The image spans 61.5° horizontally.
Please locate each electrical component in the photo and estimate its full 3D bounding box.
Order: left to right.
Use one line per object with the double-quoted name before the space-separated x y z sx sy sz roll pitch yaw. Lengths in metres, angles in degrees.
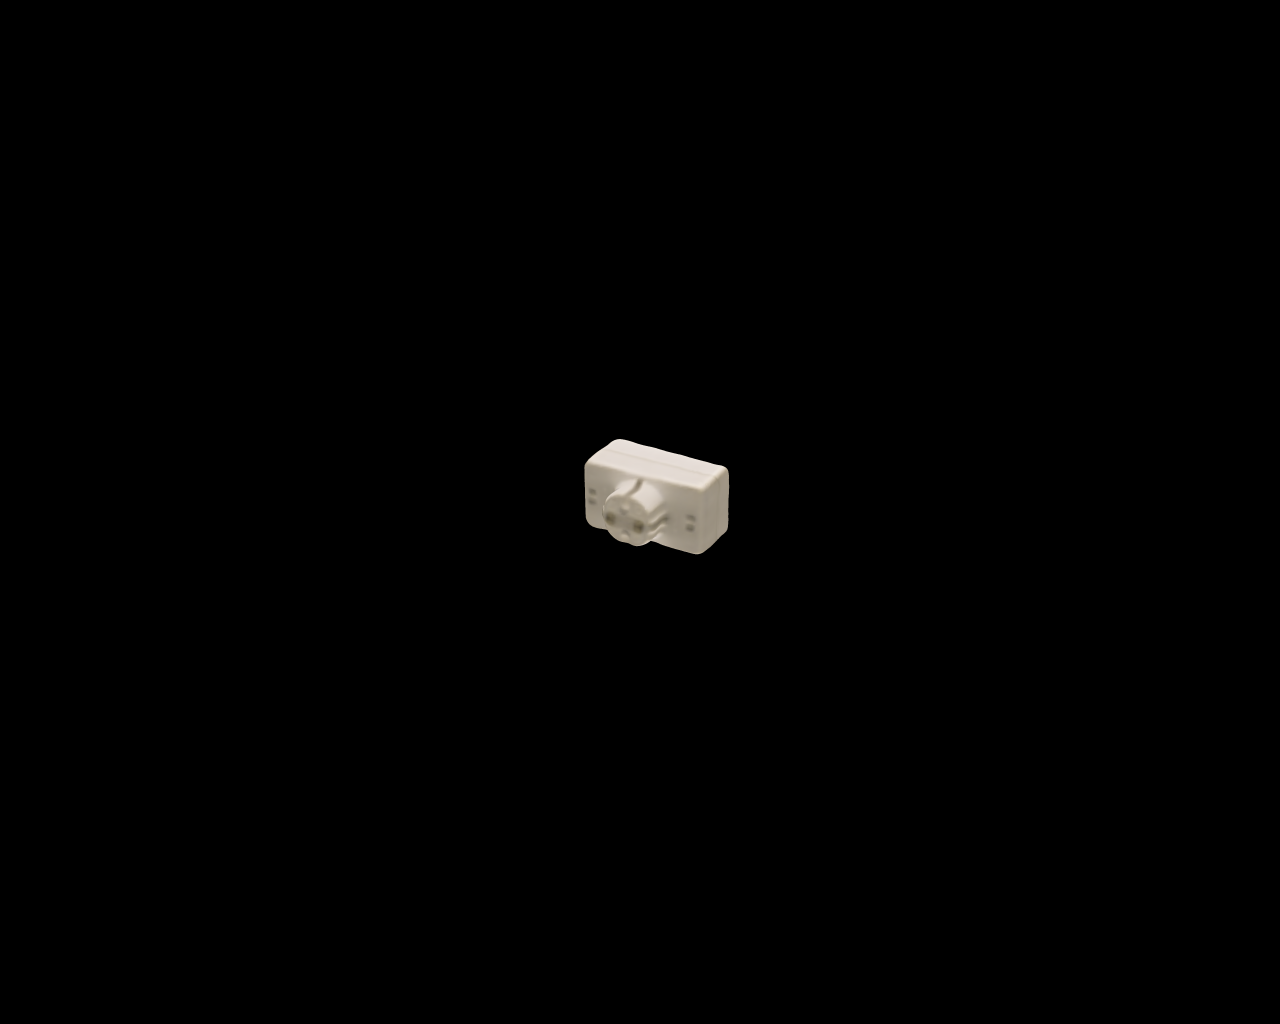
"electrical component" 0.001 -0.003 0.650 0.083 0.047 0.076 16 32 27
